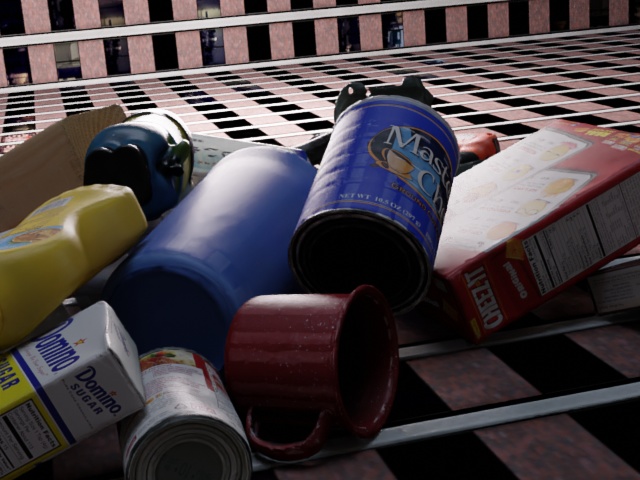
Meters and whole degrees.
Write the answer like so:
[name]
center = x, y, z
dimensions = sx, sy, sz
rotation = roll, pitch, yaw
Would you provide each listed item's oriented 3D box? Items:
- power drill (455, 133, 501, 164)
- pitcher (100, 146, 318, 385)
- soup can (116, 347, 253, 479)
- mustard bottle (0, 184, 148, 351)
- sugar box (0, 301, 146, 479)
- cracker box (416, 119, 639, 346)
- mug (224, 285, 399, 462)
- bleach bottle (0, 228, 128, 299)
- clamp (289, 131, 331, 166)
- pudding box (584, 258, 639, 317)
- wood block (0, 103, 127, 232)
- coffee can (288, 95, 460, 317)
[power drill]
center = 0.112, -0.083, 1.272
dimensions = 0.187, 0.057, 0.185
rotation = -21, 19, -41
[pitcher]
center = -0.081, 0.025, 0.818
dimensions = 0.145, 0.149, 0.242
rotation = 23, 23, 6
[soup can]
center = -0.079, 0.109, 0.596
dimensions = 0.068, 0.068, 0.102
rotation = -8, 16, -12
[mustard bottle]
center = -0.182, 0.021, 0.653
dimensions = 0.096, 0.058, 0.191
rotation = -18, 14, 18
[sugar box]
center = -0.183, 0.101, 0.582
dimensions = 0.176, 0.048, 0.093
rotation = -31, 18, -4
[cracker box]
center = 0.163, -0.014, 0.860
dimensions = 0.213, 0.072, 0.164
rotation = -30, 21, -12
[mug]
center = -0.009, 0.084, 0.656
dimensions = 0.082, 0.093, 0.117
rotation = -2, 50, 27
[bleach bottle]
center = -0.286, 0.036, 0.861
dimensions = 0.251, 0.068, 0.102
rotation = -15, -7, 13
[clamp]
center = -0.003, -0.107, 1.277
dimensions = 0.210, 0.036, 0.164
rotation = -20, -1, 17
[pudding box]
center = 0.268, 0.025, 0.794
dimensions = 0.089, 0.039, 0.114
rotation = -11, -8, -26
[wood block]
center = -0.269, -0.043, 1.022
dimensions = 0.206, 0.090, 0.090
rotation = -23, 4, 32
[coffee can]
center = 0.043, -0.026, 0.785
dimensions = 0.103, 0.103, 0.140
rotation = 1, 41, 18
